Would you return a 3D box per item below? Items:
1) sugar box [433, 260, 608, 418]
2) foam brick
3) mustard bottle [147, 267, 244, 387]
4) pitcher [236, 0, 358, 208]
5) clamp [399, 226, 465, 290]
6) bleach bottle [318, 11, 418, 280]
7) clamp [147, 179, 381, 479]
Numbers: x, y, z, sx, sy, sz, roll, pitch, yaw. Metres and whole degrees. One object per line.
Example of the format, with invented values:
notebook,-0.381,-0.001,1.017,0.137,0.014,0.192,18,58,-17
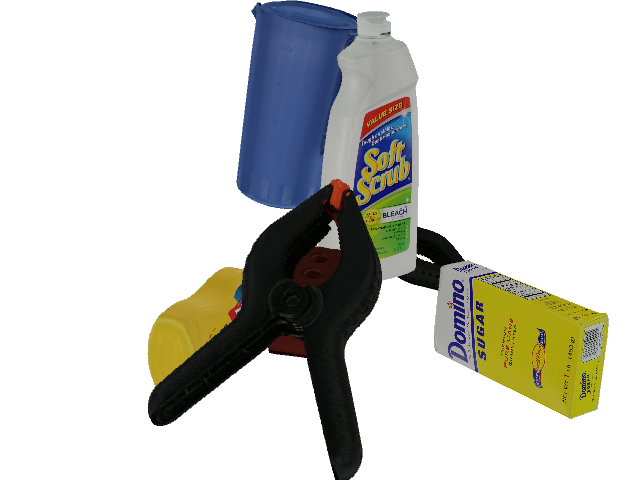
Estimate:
sugar box,0.181,0.088,0.993,0.048,0.093,0.176,-11,21,-39
foam brick,-0.006,0.045,0.799,0.053,0.051,0.078,6,32,12
mustard bottle,-0.103,0.082,1.100,0.058,0.096,0.191,12,28,23
pitcher,-0.023,-0.163,1.305,0.144,0.243,0.149,5,23,-15
clamp,0.083,0.005,1.266,0.210,0.036,0.164,36,41,26
bleach bottle,0.043,-0.086,1.004,0.102,0.251,0.068,-11,24,-22
clamp,-0.006,0.048,0.588,0.120,0.171,0.039,25,-19,14
